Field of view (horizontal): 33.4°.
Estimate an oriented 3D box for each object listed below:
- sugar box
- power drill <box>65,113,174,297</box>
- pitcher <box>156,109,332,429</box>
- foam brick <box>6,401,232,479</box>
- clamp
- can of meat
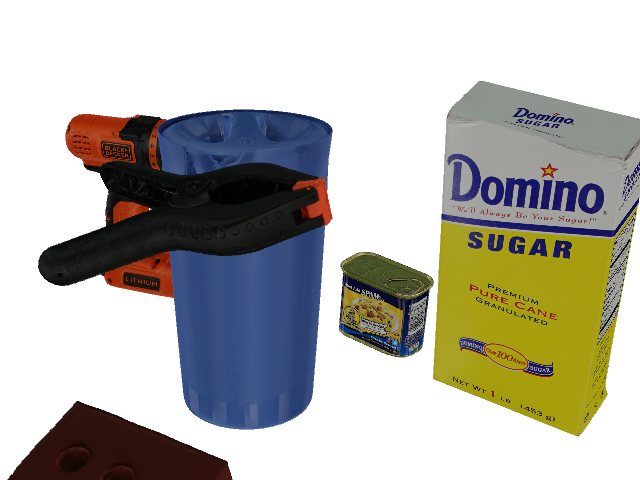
[{"bbox_3d":[0.110,0.012,0.556,0.093,0.176,0.048,18,42,27],"label":"sugar box"},{"bbox_3d":[-0.163,-0.036,1.082,0.185,0.188,0.057,10,29,20],"label":"power drill"},{"bbox_3d":[-0.054,0.018,0.859,0.149,0.243,0.145,-8,22,-24],"label":"pitcher"},{"bbox_3d":[-0.079,0.111,0.433,0.078,0.051,0.052,16,43,22],"label":"foam brick"},{"bbox_3d":[-0.082,-0.012,0.637,0.172,0.039,0.120,-1,40,23],"label":"clamp"},{"bbox_3d":[0.070,0.071,1.171,0.102,0.084,0.057,22,32,32],"label":"can of meat"}]
